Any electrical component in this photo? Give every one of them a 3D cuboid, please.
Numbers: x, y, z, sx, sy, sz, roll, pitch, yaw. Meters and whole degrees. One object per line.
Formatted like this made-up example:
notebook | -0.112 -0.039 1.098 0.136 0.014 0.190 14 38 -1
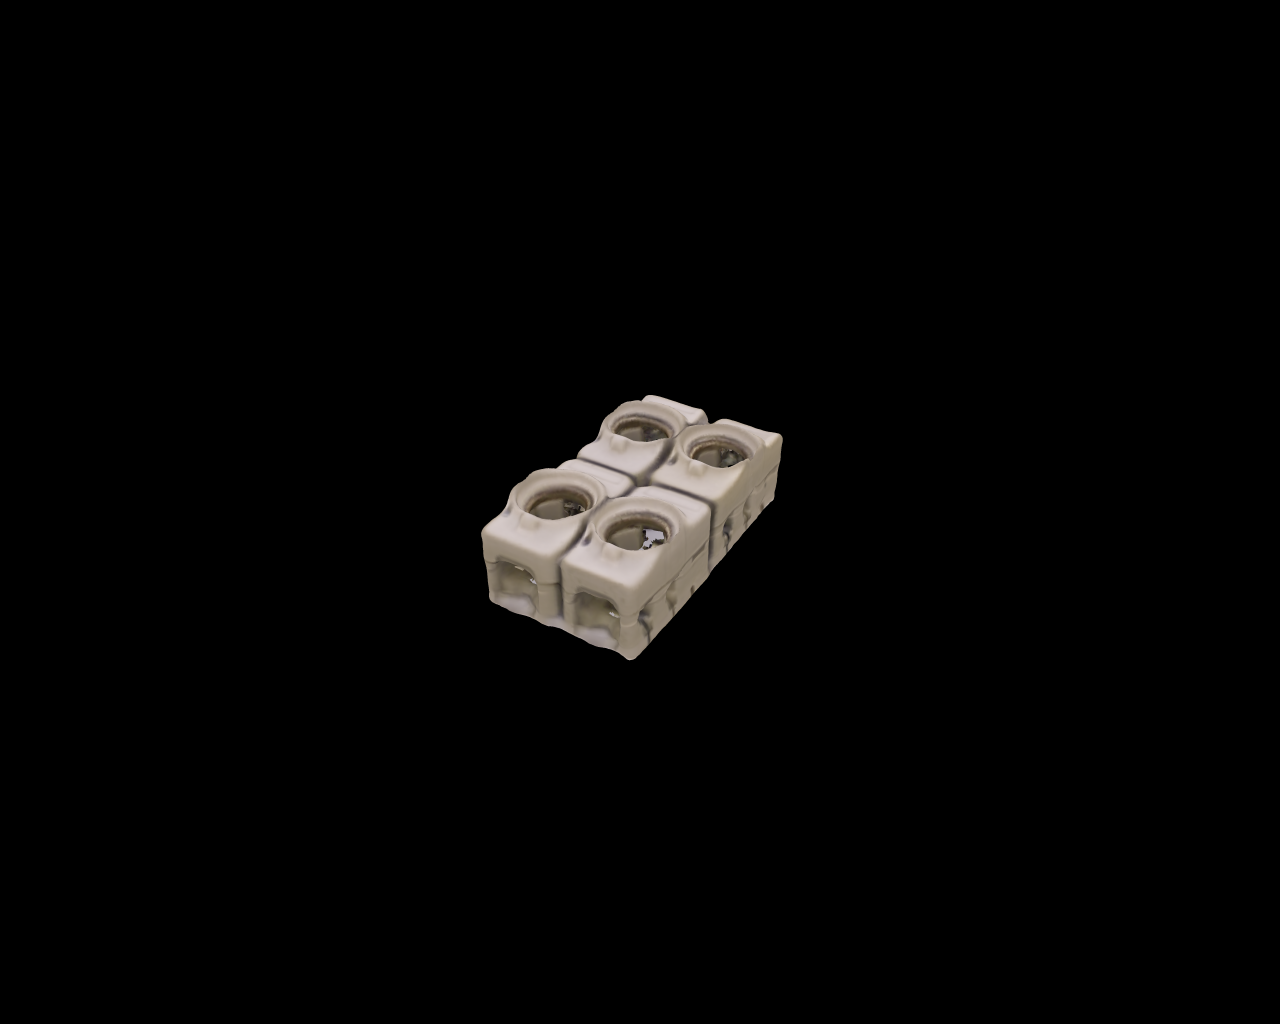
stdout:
electrical component | 0.001 -0.003 0.650 0.105 0.060 0.186 20 41 25
